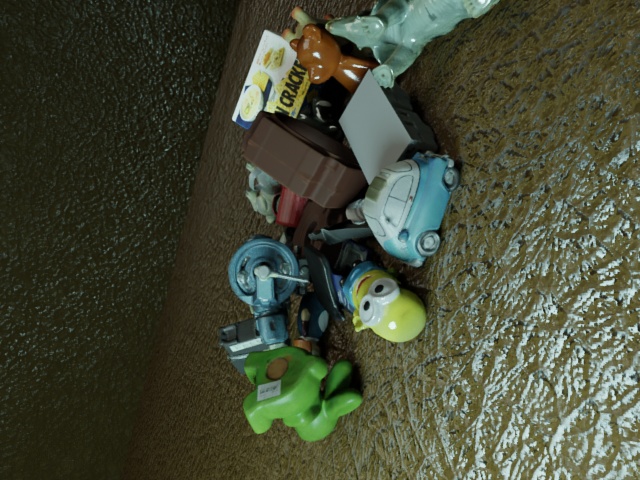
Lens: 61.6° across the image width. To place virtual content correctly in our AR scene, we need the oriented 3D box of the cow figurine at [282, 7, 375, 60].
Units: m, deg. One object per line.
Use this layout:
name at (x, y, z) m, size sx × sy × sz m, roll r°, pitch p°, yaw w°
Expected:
cow figurine at (0.033, -0.385, 1.067) m, size 0.127 × 0.195 × 0.085 m, roll 54°, pitch 127°, yaw 19°

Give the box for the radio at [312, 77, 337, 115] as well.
radio at (-0.056, -0.334, 1.290) m, size 0.229 × 0.131 × 0.073 m, roll -65°, pitch 25°, yaw 21°

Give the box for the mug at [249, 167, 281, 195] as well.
mug at (-0.108, -0.140, 1.160) m, size 0.109 × 0.081 × 0.107 m, roll -47°, pitch -19°, yaw -29°

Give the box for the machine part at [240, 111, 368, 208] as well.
machine part at (-0.019, -0.142, 0.940) m, size 0.201 × 0.201 × 0.087 m, roll 37°, pitch 110°, yaw 20°

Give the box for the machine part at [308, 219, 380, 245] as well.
machine part at (0.052, -0.014, 0.871) m, size 0.139 × 0.084 × 0.039 m, roll -1°, pitch 95°, yaw 49°

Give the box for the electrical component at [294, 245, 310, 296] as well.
electrical component at (-0.035, 0.054, 0.969) m, size 0.063 × 0.021 × 0.094 m, roll 164°, pitch 106°, yaw -72°

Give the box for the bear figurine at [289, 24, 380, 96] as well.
bear figurine at (0.036, -0.292, 0.962) m, size 0.120 × 0.196 × 0.132 m, roll -1°, pitch 75°, yaw 64°

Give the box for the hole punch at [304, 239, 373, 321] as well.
hole punch at (0.035, 0.059, 0.893) m, size 0.142 × 0.092 × 0.115 m, roll -149°, pitch 46°, yaw -65°

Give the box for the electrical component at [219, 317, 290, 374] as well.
electrical component at (-0.124, 0.213, 1.075) m, size 0.058 × 0.115 × 0.134 m, roll -96°, pitch -13°, yaw -45°

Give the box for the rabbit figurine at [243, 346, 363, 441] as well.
rabbit figurine at (-0.019, 0.235, 0.818) m, size 0.159 × 0.170 × 0.121 m, roll -25°, pitch 38°, yaw 5°

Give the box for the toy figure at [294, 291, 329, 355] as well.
toy figure at (-0.020, 0.169, 0.953) m, size 0.058 × 0.064 × 0.154 m, roll -16°, pitch 58°, yaw 49°

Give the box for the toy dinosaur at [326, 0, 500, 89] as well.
toy dinosaur at (0.175, -0.350, 0.777) m, size 0.405 × 0.131 × 0.192 m, roll -16°, pitch 30°, yaw 49°

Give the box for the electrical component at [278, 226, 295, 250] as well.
electrical component at (-0.075, 0.032, 1.194) m, size 0.119 × 0.048 × 0.075 m, roll -65°, pitch 23°, yaw 22°

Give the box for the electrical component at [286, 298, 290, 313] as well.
electrical component at (-0.100, 0.153, 1.176) m, size 0.078 × 0.045 × 0.102 m, roll 128°, pitch 149°, yaw -45°

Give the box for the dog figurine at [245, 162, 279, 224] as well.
dog figurine at (-0.078, -0.122, 1.265) m, size 0.191 × 0.121 × 0.172 m, roll 9°, pitch 117°, yaw 51°

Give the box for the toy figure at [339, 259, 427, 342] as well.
toy figure at (0.085, 0.078, 0.748) m, size 0.180 × 0.089 × 0.082 m, roll -138°, pitch 60°, yaw -75°

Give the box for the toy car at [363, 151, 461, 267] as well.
toy car at (0.115, -0.050, 0.735) m, size 0.161 × 0.103 × 0.109 m, roll -71°, pitch 23°, yaw 11°

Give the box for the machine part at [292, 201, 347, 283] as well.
machine part at (-0.002, -0.003, 1.039) m, size 0.179 × 0.056 × 0.179 m, roll -49°, pitch 32°, yaw 47°

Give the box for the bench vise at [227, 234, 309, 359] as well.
bench vise at (-0.093, 0.090, 0.908) m, size 0.240 × 0.129 × 0.223 m, roll 120°, pitch 152°, yaw -78°

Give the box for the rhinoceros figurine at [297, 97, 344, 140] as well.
rhinoceros figurine at (-0.005, -0.208, 1.122) m, size 0.073 × 0.112 × 0.190 m, roll 82°, pitch -177°, yaw -72°
